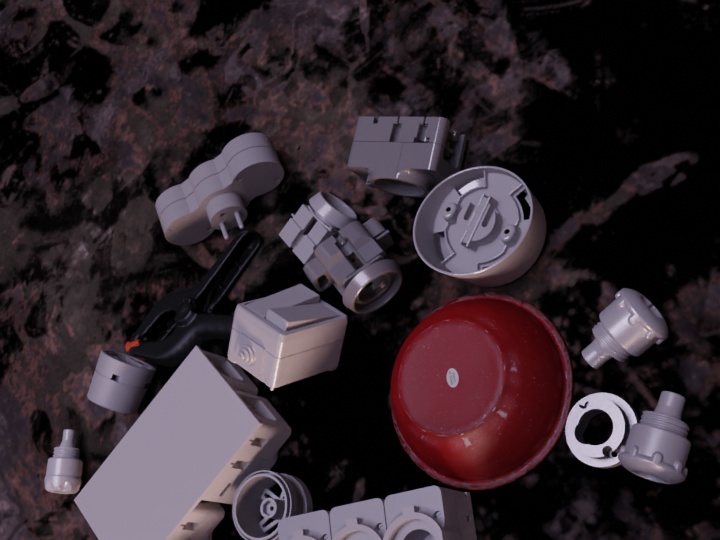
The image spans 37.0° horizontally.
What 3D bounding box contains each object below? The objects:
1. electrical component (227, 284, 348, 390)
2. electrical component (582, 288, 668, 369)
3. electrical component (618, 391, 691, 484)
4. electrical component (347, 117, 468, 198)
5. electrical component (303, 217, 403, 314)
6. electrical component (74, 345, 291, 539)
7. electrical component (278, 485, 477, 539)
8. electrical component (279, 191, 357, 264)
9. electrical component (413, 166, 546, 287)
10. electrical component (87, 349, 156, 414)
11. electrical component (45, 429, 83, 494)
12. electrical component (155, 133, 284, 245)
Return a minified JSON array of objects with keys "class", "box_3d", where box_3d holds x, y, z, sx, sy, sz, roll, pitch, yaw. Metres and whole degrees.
[{"class":"electrical component","box_3d":[-0.066,0.055,0.916,0.062,0.096,0.061,30,119,35]},{"class":"electrical component","box_3d":[0.193,0.047,0.797,0.062,0.048,0.048,-45,56,21]},{"class":"electrical component","box_3d":[0.213,0.117,0.761,0.048,0.048,0.062,12,74,34]},{"class":"electrical component","box_3d":[0.040,-0.098,0.936,0.089,0.050,0.055,6,77,33]},{"class":"electrical component","box_3d":[0.000,0.000,0.923,0.078,0.058,0.057,-35,61,-6]},{"class":"electrical component","box_3d":[-0.157,0.177,0.964,0.186,0.060,0.105,-51,55,8]},{"class":"electrical component","box_3d":[0.012,0.228,0.839,0.150,0.062,0.089,-18,65,26]},{"class":"electrical component","box_3d":[-0.035,-0.037,0.967,0.055,0.048,0.066,-53,55,16]},{"class":"electrical component","box_3d":[0.099,-0.035,0.869,0.099,0.064,0.099,-11,69,29]},{"class":"electrical component","box_3d":[-0.231,0.108,1.038,0.055,0.055,0.047,21,90,35]},{"class":"electrical component","box_3d":[-0.290,0.188,1.060,0.035,0.035,0.061,-9,68,30]},{"class":"electrical component","box_3d":[-0.130,-0.063,1.031,0.138,0.052,0.073,-34,60,19]}]
